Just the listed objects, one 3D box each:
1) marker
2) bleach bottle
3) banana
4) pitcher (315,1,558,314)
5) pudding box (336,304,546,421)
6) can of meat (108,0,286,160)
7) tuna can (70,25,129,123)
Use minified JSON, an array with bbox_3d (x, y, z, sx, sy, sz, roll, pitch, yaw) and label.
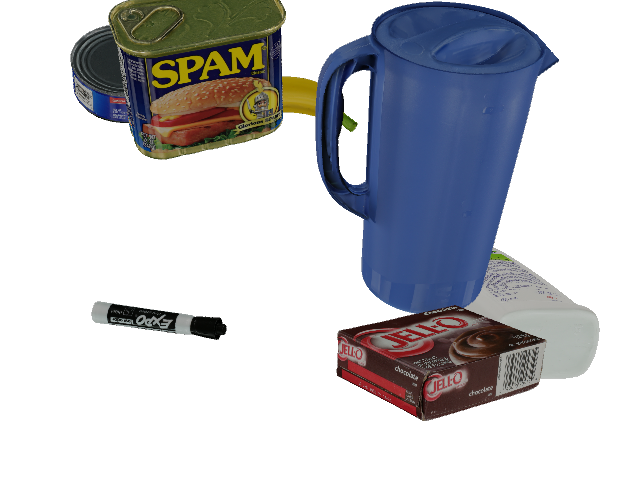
[{"bbox_3d":[-0.138,0.069,0.914,0.121,0.020,0.020,6,2,17],"label":"marker"},{"bbox_3d":[0.164,0.046,1.018,0.102,0.068,0.251,2,20,-13],"label":"bleach bottle"},{"bbox_3d":[-0.055,-0.138,1.099,0.197,0.037,0.070,-9,48,-30],"label":"banana"},{"bbox_3d":[0.086,-0.061,0.872,0.149,0.243,0.144,23,38,24],"label":"pitcher"},{"bbox_3d":[0.081,0.079,0.719,0.113,0.039,0.090,-7,18,-37],"label":"pudding box"},{"bbox_3d":[-0.073,-0.103,0.655,0.102,0.084,0.057,-13,47,-13],"label":"can of meat"},{"bbox_3d":[-0.158,-0.135,0.864,0.086,0.086,0.034,0,-40,-9],"label":"tuna can"}]
